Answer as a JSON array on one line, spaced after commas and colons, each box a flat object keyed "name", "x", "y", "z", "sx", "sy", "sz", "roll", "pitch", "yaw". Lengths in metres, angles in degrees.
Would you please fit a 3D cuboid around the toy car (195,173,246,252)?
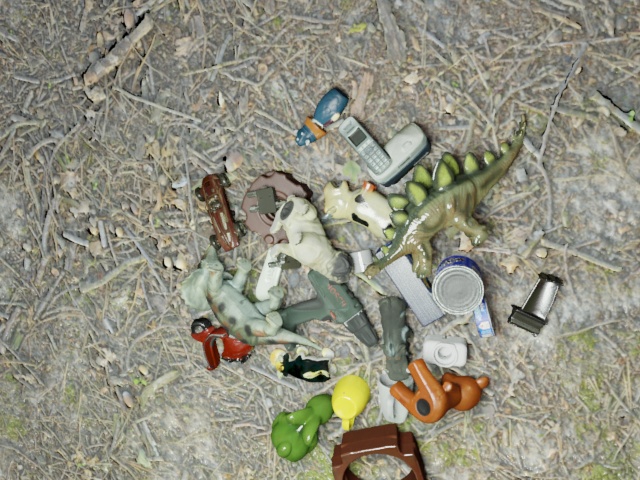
[{"name": "toy car", "x": -0.243, "y": -0.069, "z": 1.294, "sx": 0.089, "sy": 0.053, "sz": 0.202, "roll": -24, "pitch": 69, "yaw": 12}]

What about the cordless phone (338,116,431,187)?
[{"name": "cordless phone", "x": 0.141, "y": -0.222, "z": 1.182, "sx": 0.146, "sy": 0.088, "sz": 0.184, "roll": -43, "pitch": 81, "yaw": 16}]

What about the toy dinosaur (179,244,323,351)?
[{"name": "toy dinosaur", "x": -0.182, "y": 0.167, "z": 1.257, "sx": 0.405, "sy": 0.131, "sz": 0.192, "roll": 45, "pitch": 132, "yaw": 17}]

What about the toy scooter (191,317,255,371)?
[{"name": "toy scooter", "x": -0.242, "y": 0.270, "z": 1.355, "sx": 0.184, "sy": 0.075, "sz": 0.135, "roll": 3, "pitch": 99, "yaw": 18}]

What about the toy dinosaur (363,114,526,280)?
[{"name": "toy dinosaur", "x": 0.271, "y": -0.076, "z": 1.124, "sx": 0.471, "sy": 0.105, "sz": 0.198, "roll": -36, "pitch": 102, "yaw": -6}]

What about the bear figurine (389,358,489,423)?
[{"name": "bear figurine", "x": 0.271, "y": 0.325, "z": 1.182, "sx": 0.132, "sy": 0.196, "sz": 0.120, "roll": 49, "pitch": 126, "yaw": 30}]

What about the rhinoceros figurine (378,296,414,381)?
[{"name": "rhinoceros figurine", "x": 0.174, "y": 0.221, "z": 1.217, "sx": 0.073, "sy": 0.112, "sz": 0.190, "roll": -5, "pitch": 88, "yaw": 13}]

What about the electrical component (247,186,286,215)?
[{"name": "electrical component", "x": -0.122, "y": -0.093, "z": 1.243, "sx": 0.094, "sy": 0.021, "sz": 0.063, "roll": -8, "pitch": 92, "yaw": 16}]

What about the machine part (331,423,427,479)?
[{"name": "machine part", "x": 0.140, "y": 0.538, "z": 1.259, "sx": 0.201, "sy": 0.087, "sz": 0.201, "roll": -15, "pitch": 110, "yaw": 12}]

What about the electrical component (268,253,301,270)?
[{"name": "electrical component", "x": -0.064, "y": 0.039, "z": 1.267, "sx": 0.045, "sy": 0.102, "sz": 0.078, "roll": 51, "pitch": 129, "yaw": 45}]

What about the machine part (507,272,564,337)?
[{"name": "machine part", "x": 0.469, "y": 0.136, "z": 1.164, "sx": 0.084, "sy": 0.039, "sz": 0.138, "roll": 30, "pitch": 105, "yaw": 15}]

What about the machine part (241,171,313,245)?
[{"name": "machine part", "x": -0.101, "y": -0.076, "z": 1.279, "sx": 0.180, "sy": 0.056, "sz": 0.179, "roll": 2, "pitch": 96, "yaw": 15}]

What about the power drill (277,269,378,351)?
[{"name": "power drill", "x": 0.002, "y": 0.189, "z": 1.275, "sx": 0.207, "sy": 0.086, "sz": 0.232, "roll": -29, "pitch": 88, "yaw": 21}]

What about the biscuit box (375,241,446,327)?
[{"name": "biscuit box", "x": 0.206, "y": 0.092, "z": 1.217, "sx": 0.063, "sy": 0.059, "sz": 0.202, "roll": -34, "pitch": 89, "yaw": 18}]

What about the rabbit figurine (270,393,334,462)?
[{"name": "rabbit figurine", "x": -0.040, "y": 0.436, "z": 1.297, "sx": 0.121, "sy": 0.159, "sz": 0.170, "roll": 43, "pitch": 91, "yaw": 16}]

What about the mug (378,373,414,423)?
[{"name": "mug", "x": 0.176, "y": 0.373, "z": 1.244, "sx": 0.081, "sy": 0.109, "sz": 0.107, "roll": 0, "pitch": 110, "yaw": 13}]

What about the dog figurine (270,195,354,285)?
[{"name": "dog figurine", "x": -0.005, "y": -0.001, "z": 1.212, "sx": 0.121, "sy": 0.190, "sz": 0.172, "roll": -18, "pitch": 55, "yaw": 46}]

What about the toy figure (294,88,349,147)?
[{"name": "toy figure", "x": 0.002, "y": -0.272, "z": 1.223, "sx": 0.057, "sy": 0.064, "sz": 0.154, "roll": 29, "pitch": 114, "yaw": -29}]

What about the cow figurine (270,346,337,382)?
[{"name": "cow figurine", "x": -0.050, "y": 0.305, "z": 1.296, "sx": 0.168, "sy": 0.098, "sz": 0.068, "roll": 0, "pitch": 104, "yaw": 15}]

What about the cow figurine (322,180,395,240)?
[{"name": "cow figurine", "x": 0.092, "y": -0.070, "z": 1.216, "sx": 0.195, "sy": 0.085, "sz": 0.127, "roll": 34, "pitch": 98, "yaw": 7}]
